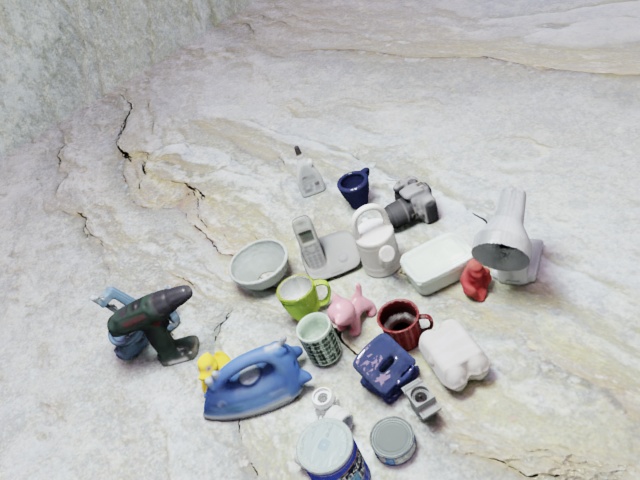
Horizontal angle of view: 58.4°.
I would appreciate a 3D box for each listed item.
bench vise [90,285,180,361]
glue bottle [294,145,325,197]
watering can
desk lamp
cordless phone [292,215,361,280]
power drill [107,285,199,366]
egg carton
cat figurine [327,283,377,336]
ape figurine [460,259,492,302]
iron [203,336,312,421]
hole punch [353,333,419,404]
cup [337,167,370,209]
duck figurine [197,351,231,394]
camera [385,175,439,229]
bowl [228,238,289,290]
[{"bbox_3d":[-0.469,0.171,1.439,0.121,0.220,0.208,9,49,31],"label":"bench vise"},{"bbox_3d":[-0.043,-0.210,1.710,0.078,0.173,0.037,-19,40,3],"label":"glue bottle"},{"bbox_3d":[0.137,-0.004,1.388,0.101,0.194,0.172,-39,43,-19],"label":"watering can"},{"bbox_3d":[0.411,0.003,1.246,0.117,0.214,0.203,5,47,28],"label":"desk lamp"},{"bbox_3d":[0.013,0.005,1.439,0.147,0.185,0.094,-22,40,0],"label":"cordless phone"},{"bbox_3d":[-0.374,0.205,1.369,0.229,0.209,0.075,-16,40,6],"label":"power drill"},{"bbox_3d":[0.270,0.233,1.166,0.107,0.070,0.150,-27,40,-6],"label":"egg carton"},{"bbox_3d":[0.064,0.156,1.303,0.067,0.118,0.128,16,53,36],"label":"cat figurine"},{"bbox_3d":[0.348,0.081,1.282,0.078,0.092,0.076,-29,41,-9],"label":"ape figurine"},{"bbox_3d":[-0.156,0.294,1.228,0.258,0.142,0.118,-24,40,-3],"label":"iron"},{"bbox_3d":[0.137,0.261,1.176,0.109,0.091,0.100,-42,44,-22],"label":"hole punch"},{"bbox_3d":[0.110,-0.143,1.631,0.091,0.095,0.118,20,55,38],"label":"cup"},{"bbox_3d":[-0.248,0.293,1.313,0.077,0.086,0.104,-4,43,20],"label":"duck figurine"},{"bbox_3d":[0.226,-0.099,1.527,0.137,0.101,0.142,-27,40,-6],"label":"camera"},{"bbox_3d":[-0.152,0.077,1.517,0.167,0.075,0.167,-12,41,11],"label":"bowl"}]
